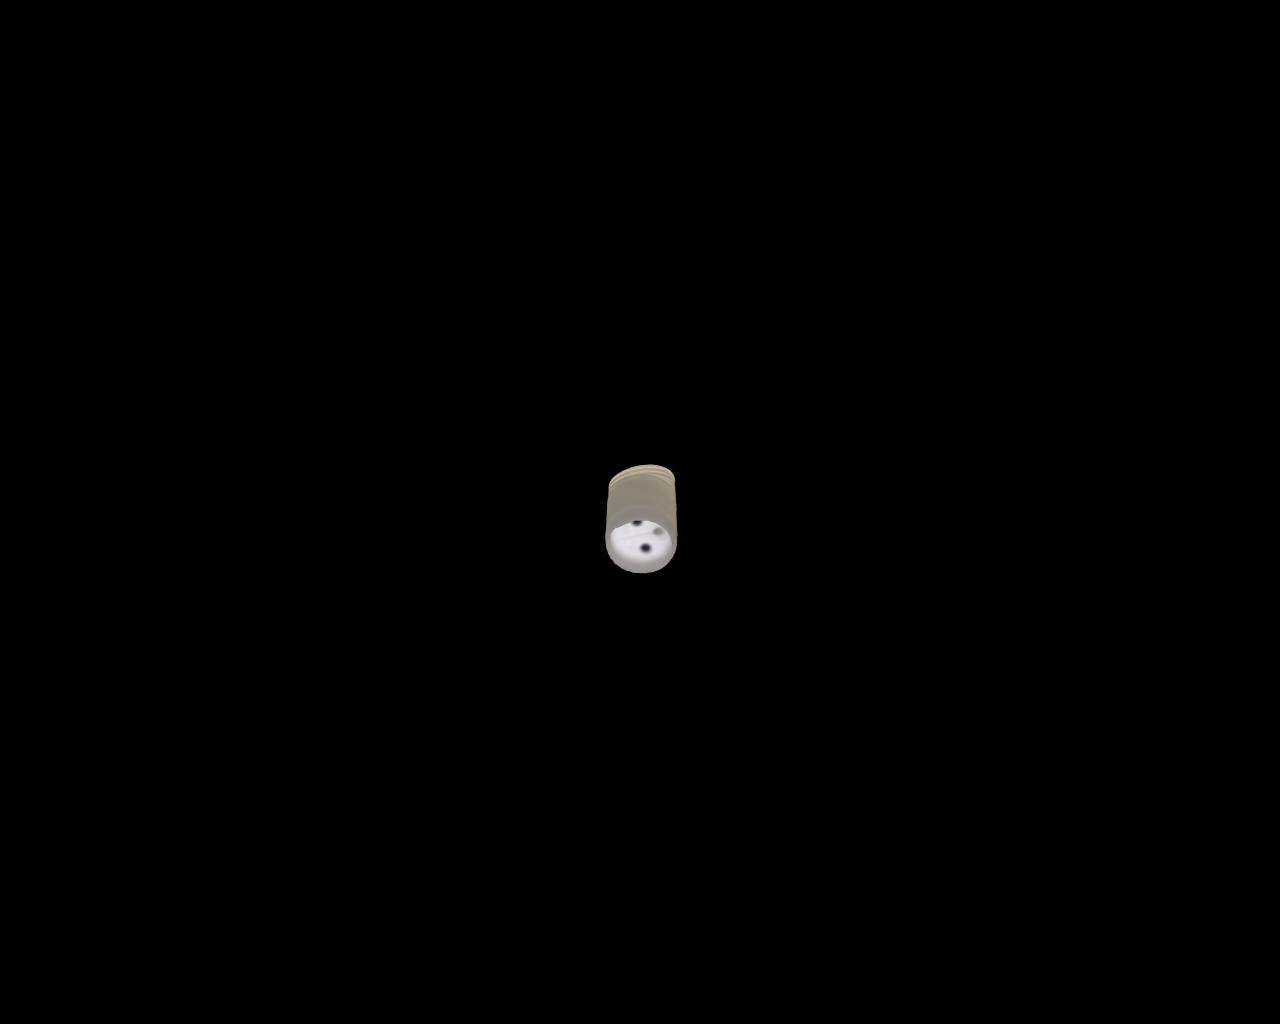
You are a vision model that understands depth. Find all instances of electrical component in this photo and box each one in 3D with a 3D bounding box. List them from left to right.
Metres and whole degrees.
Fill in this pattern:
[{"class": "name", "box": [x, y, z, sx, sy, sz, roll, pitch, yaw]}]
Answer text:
[{"class": "electrical component", "box": [0.001, -0.003, 0.650, 0.043, 0.043, 0.081, 0, 36, 0]}]
